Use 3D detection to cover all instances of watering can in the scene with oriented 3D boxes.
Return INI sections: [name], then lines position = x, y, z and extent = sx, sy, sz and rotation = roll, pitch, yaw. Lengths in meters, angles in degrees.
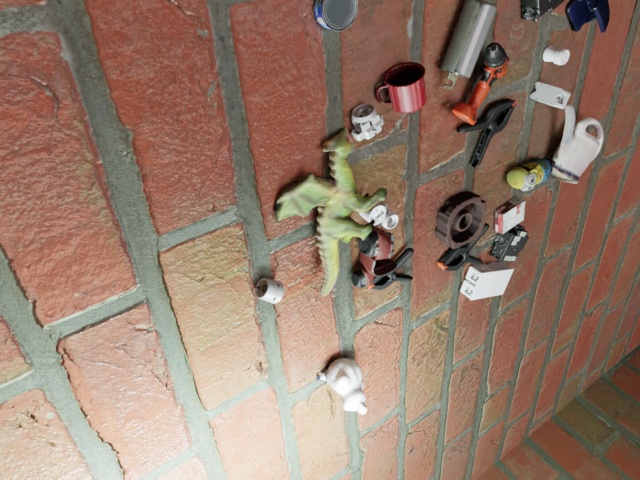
[watering can]
position = 0.823, -0.305, 1.682
extent = 0.346, 0.105, 0.222
rotation = 14, 108, -44

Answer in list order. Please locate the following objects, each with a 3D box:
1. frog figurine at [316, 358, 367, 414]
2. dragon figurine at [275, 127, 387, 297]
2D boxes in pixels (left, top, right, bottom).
[frog figurine]
position = 0.087, 0.426, 1.508
extent = 0.123, 0.162, 0.135
rotation = -50, 136, -2
[dragon figurine]
position = 0.004, -0.061, 1.207
extent = 0.241, 0.124, 0.407
rotation = 18, 103, -26
